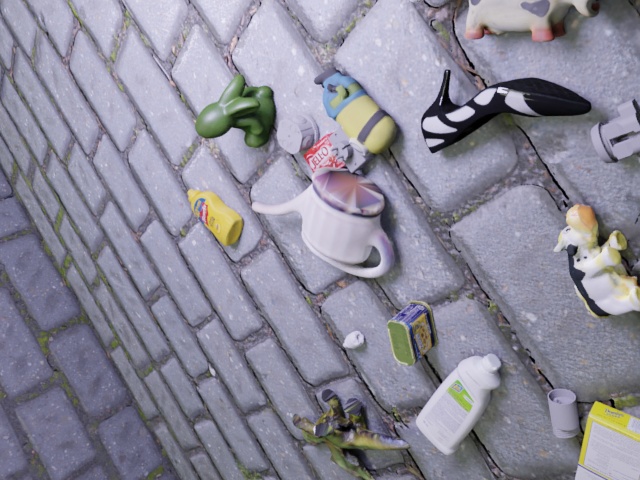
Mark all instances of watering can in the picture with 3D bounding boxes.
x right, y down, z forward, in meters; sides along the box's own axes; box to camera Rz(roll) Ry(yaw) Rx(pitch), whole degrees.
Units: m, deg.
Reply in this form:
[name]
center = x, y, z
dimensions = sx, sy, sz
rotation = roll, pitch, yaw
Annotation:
[watering can]
center = 0.003, -0.052, 1.042
dimensions = 0.350, 0.106, 0.219
rotation = 30, 135, 18

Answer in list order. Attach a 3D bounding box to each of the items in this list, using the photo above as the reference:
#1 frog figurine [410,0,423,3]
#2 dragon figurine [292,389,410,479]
[frog figurine]
center = 0.147, -0.417, 0.703
dimensions = 0.122, 0.137, 0.160
rotation = -8, 85, 18
[dragon figurine]
center = 0.079, 0.515, 1.297
dimensions = 0.411, 0.124, 0.238
rotation = 8, 133, 44
